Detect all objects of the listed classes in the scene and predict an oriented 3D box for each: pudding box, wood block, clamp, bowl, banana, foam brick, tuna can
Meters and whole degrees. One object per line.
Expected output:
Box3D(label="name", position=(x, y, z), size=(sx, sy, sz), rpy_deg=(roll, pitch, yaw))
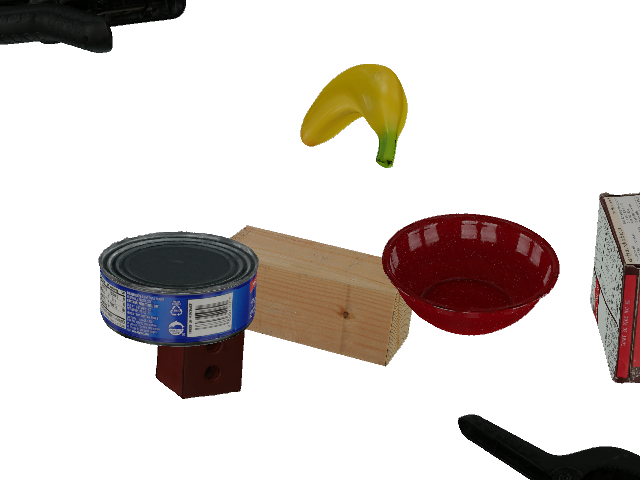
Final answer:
Box3D(label="pudding box", position=(0.210, 0.029, 0.720), size=(0.039, 0.090, 0.113), rpy_deg=(0, 27, 4))
Box3D(label="wood block", position=(-0.008, 0.059, 1.178), size=(0.206, 0.091, 0.090), rpy_deg=(14, 22, 17))
Box3D(label="clamp", position=(-0.189, -0.169, 0.798), size=(0.172, 0.039, 0.120), rpy_deg=(11, 23, 28))
Box3D(label="bowl", position=(0.137, 0.039, 0.990), size=(0.162, 0.055, 0.162), rpy_deg=(-1, 34, 0))
Box3D(label="banana", position=(0.024, -0.098, 0.791), size=(0.037, 0.069, 0.198), rpy_deg=(29, 0, -17))
Box3D(label="foam brick", position=(-0.092, 0.075, 0.822), size=(0.052, 0.078, 0.051), rpy_deg=(-3, 13, -31))
Box3D(label="tuna can", position=(-0.077, 0.025, 0.580), size=(0.086, 0.034, 0.086), rpy_deg=(3, 20, -1))
Box3D(label="clamp", position=(0.195, 0.214, 0.873), size=(0.210, 0.036, 0.164), rpy_deg=(3, 38, 24))
